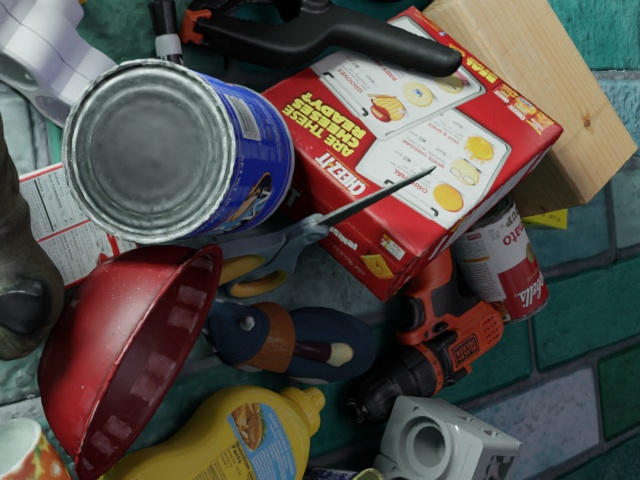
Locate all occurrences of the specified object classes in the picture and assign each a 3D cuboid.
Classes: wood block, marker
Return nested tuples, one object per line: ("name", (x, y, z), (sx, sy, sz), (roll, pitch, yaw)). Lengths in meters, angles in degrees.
("wood block", (0.172, -0.132, 0.930), (0.090, 0.090, 0.206), (-42, 105, -27))
("marker", (-0.101, -0.109, 0.736), (0.020, 0.020, 0.121), (-13, 97, -46))

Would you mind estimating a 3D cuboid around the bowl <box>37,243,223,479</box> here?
("bowl", (-0.122, 0.062, 0.645), (0.055, 0.162, 0.162), (28, 59, 7))

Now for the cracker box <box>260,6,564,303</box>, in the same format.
("cracker box", (0.060, -0.073, 0.809), (0.164, 0.072, 0.213), (42, 49, 12))

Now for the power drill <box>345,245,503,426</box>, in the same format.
("power drill", (0.070, 0.040, 0.880), (0.184, 0.057, 0.187), (-29, 110, -41))

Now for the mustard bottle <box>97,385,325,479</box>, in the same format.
("mustard bottle", (-0.062, 0.155, 0.734), (0.191, 0.058, 0.096), (-33, 108, -42))

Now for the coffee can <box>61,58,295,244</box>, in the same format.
("coffee can", (-0.081, -0.051, 0.652), (0.140, 0.103, 0.103), (-12, 98, -78))

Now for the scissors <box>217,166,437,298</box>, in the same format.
("scissors", (-0.005, 0.001, 0.724), (0.096, 0.202, 0.016), (40, 34, -63))

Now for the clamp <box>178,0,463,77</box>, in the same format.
("clamp", (-0.002, -0.165, 0.784), (0.209, 0.036, 0.164), (-24, 71, -32))

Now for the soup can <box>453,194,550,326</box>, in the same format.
("soup can", (0.159, 0.017, 0.963), (0.068, 0.069, 0.102), (-42, 116, -39))

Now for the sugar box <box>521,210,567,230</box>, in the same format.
("sugar box", (0.200, -0.102, 1.029), (0.093, 0.048, 0.176), (11, 81, -43))

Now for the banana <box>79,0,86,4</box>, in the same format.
("banana", (-0.191, -0.234, 0.637), (0.069, 0.037, 0.198), (-27, 107, -43))

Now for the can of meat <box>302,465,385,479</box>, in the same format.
("can of meat", (0.009, 0.216, 0.785), (0.057, 0.084, 0.102), (-32, 110, -43))

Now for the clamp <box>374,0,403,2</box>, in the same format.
("clamp", (0.080, -0.250, 0.914), (0.120, 0.039, 0.171), (46, 62, -20))

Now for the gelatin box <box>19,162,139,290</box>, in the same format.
("gelatin box", (-0.161, -0.009, 0.660), (0.089, 0.030, 0.073), (-28, 107, -43))
